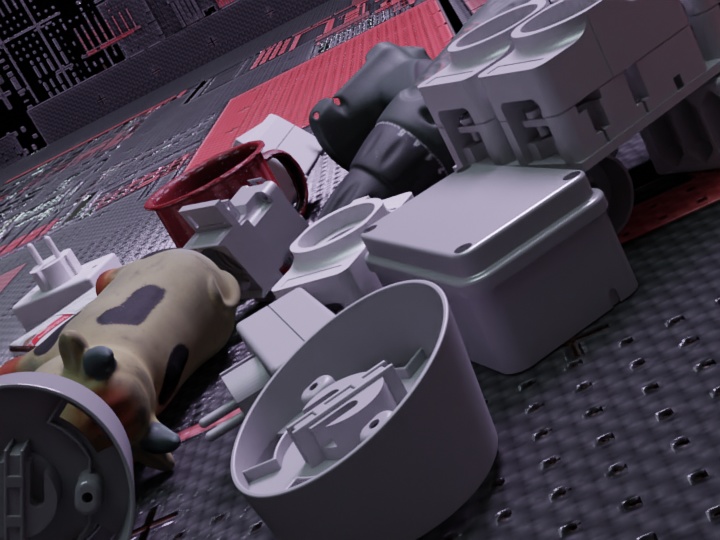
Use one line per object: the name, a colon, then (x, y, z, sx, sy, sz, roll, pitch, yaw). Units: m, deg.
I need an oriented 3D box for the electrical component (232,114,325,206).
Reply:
electrical component: (-0.070, -0.079, 0.843, 0.061, 0.061, 0.096, -60, 3, 26)

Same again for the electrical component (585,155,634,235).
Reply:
electrical component: (0.096, -0.038, 0.549, 0.043, 0.043, 0.081, -34, 19, -19)

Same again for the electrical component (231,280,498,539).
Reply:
electrical component: (0.000, 0.057, 0.393, 0.099, 0.064, 0.099, -25, 18, 9)

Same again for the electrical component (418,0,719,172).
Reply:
electrical component: (0.132, -0.122, 0.542, 0.186, 0.060, 0.105, -36, 19, -21)

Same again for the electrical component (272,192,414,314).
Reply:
electrical component: (0.000, 0.000, 0.565, 0.050, 0.055, 0.089, -15, 22, 35)

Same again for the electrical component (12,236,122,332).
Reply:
electrical component: (-0.239, 0.008, 0.865, 0.083, 0.075, 0.047, -20, 19, 24)

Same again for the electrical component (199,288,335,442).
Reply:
electrical component: (-0.038, 0.053, 0.487, 0.076, 0.047, 0.083, -31, 18, -10)

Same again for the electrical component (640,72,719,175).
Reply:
electrical component: (0.190, -0.089, 0.548, 0.077, 0.047, 0.066, -38, 20, -30)

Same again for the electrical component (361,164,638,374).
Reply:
electrical component: (0.059, -0.005, 0.491, 0.078, 0.057, 0.113, -33, 18, -16)

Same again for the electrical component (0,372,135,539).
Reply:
electrical component: (-0.144, 0.094, 0.455, 0.099, 0.099, 0.064, -29, 11, -2)

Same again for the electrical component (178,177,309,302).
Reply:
electrical component: (-0.069, -0.019, 0.673, 0.042, 0.081, 0.063, -5, 41, 48)
